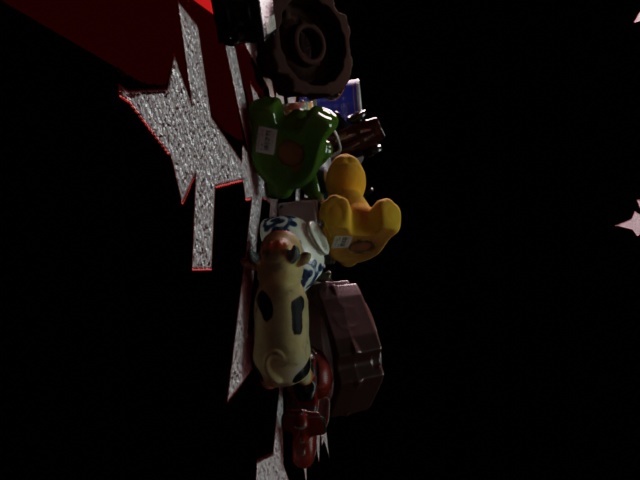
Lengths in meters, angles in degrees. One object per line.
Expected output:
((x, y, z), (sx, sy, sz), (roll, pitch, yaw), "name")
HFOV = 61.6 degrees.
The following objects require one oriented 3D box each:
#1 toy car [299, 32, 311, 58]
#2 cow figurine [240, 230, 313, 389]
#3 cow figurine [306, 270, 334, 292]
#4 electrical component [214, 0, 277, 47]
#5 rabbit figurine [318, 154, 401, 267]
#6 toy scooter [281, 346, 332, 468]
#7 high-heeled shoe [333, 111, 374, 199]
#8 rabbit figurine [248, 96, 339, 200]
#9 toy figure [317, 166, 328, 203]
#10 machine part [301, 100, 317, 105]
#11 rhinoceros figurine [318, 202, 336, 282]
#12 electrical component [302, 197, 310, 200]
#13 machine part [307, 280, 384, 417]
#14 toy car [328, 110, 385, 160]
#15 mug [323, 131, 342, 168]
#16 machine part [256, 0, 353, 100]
((-0.036, -0.339, 0.941), (0.109, 0.103, 0.162), (74, 11, -53), "toy car")
((-0.051, 0.081, 0.663), (0.127, 0.086, 0.195), (84, 5, -72), "cow figurine")
((0.002, 0.101, 1.104), (0.167, 0.068, 0.098), (76, 5, -70), "cow figurine")
((-0.093, -0.308, 0.645), (0.115, 0.058, 0.134), (-84, 167, -65), "electrical component")
((0.053, -0.054, 0.871), (0.162, 0.122, 0.173), (91, -9, -62), "rabbit figurine")
((-0.022, 0.237, 0.798), (0.135, 0.075, 0.184), (83, 9, -63), "toy scooter")
((0.028, -0.134, 1.120), (0.086, 0.145, 0.248), (41, -16, 53), "high-heeled shoe")
((-0.029, -0.135, 0.792), (0.170, 0.121, 0.158), (-70, 162, -66), "rabbit figurine")
((-0.019, -0.112, 0.921), (0.154, 0.058, 0.064), (32, 20, -47), "toy figure")
((-0.011, -0.189, 1.148), (0.079, 0.079, 0.242), (-86, 170, -48), "machine part")
((-0.002, -0.003, 1.017), (0.190, 0.112, 0.073), (-69, 173, -46), "rhinoceros figurine")
((-0.015, -0.062, 1.165), (0.102, 0.045, 0.078), (69, 16, -65), "electrical component")
((0.035, 0.187, 0.941), (0.200, 0.087, 0.202), (101, -23, -47), "machine part")
((0.030, -0.179, 1.036), (0.053, 0.202, 0.089), (-41, 111, -51), "toy car")
((-0.021, -0.177, 0.979), (0.081, 0.110, 0.107), (-83, 155, -59), "mug")
((-0.025, -0.306, 0.846), (0.179, 0.056, 0.179), (-4, 95, -41), "machine part")
